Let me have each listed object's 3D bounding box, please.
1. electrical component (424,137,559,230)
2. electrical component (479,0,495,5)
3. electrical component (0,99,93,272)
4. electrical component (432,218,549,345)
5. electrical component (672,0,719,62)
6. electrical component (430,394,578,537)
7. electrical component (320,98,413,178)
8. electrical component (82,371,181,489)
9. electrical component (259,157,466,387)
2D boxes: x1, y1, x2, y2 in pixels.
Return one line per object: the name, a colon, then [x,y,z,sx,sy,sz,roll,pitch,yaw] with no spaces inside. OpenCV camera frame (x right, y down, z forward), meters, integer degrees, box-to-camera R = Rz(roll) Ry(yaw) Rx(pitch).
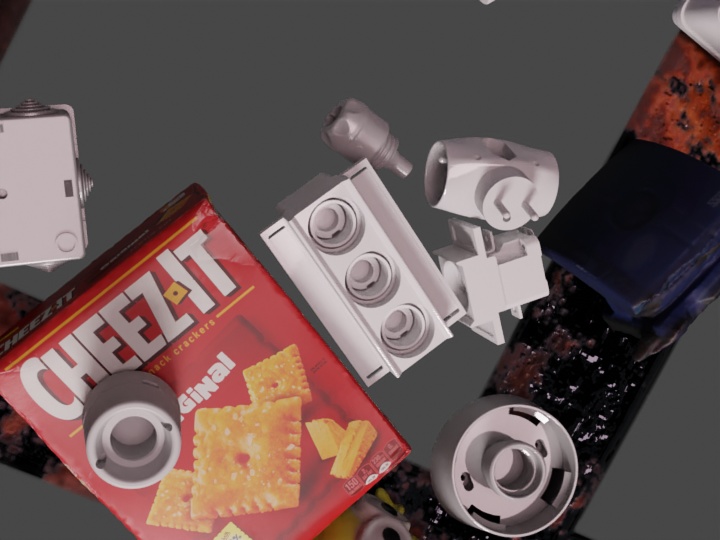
electrical component: [0.089,-0.051,0.684,0.077,0.079,0.043,4,118,-17]
electrical component: [0.096,-0.196,0.674,0.065,0.044,0.044,-30,108,-3]
electrical component: [-0.204,-0.046,0.614,0.100,0.048,0.099,-7,103,-15]
electrical component: [0.088,0.003,0.715,0.064,0.042,0.081,-19,107,-15]
electrical component: [0.278,-0.168,0.724,0.113,0.057,0.078,33,91,-20]
electrical component: [0.100,0.136,0.748,0.099,0.064,0.099,0,89,-11]
electrical component: [0.007,-0.079,0.677,0.061,0.035,0.035,35,91,-23]
electrical component: [-0.125,0.089,0.593,0.055,0.047,0.055,-3,102,-13]
electrical component: [0.000,0.000,0.677,0.079,0.063,0.121,-36,109,-6]
